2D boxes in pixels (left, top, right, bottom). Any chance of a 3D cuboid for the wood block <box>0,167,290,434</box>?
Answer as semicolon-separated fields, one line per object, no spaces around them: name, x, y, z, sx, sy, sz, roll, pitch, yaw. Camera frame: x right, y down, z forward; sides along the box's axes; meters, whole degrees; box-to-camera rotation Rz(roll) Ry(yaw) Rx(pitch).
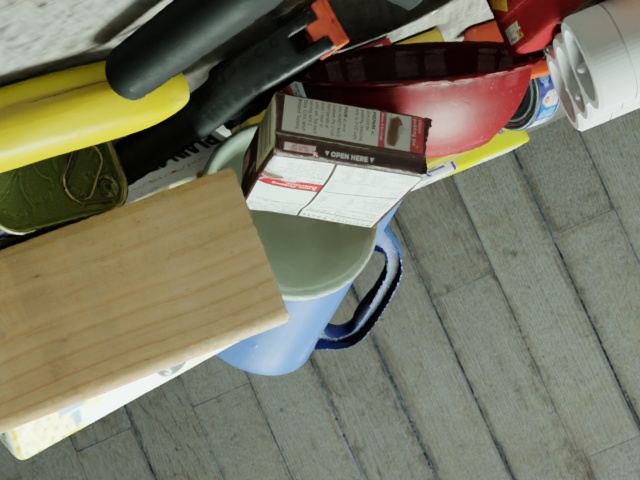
wood block;-0.131;0.039;0.592;0.206;0.090;0.091;-21;-179;-9

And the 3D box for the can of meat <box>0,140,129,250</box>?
can of meat;-0.173;-0.023;0.594;0.084;0.057;0.101;-24;178;36

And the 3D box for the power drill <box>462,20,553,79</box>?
power drill;0.114;-0.137;0.957;0.184;0.057;0.188;-21;178;-31

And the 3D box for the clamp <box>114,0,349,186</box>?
clamp;-0.054;-0.082;0.612;0.120;0.039;0.172;-43;-172;-36

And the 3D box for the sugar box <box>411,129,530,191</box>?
sugar box;0.130;-0.115;1.113;0.175;0.093;0.048;-23;176;-35

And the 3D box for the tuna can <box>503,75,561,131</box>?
tuna can;0.193;-0.151;1.042;0.033;0.086;0.086;-21;176;-32

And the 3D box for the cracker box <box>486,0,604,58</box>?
cracker box;0.211;-0.188;0.585;0.213;0.072;0.164;-23;177;-15

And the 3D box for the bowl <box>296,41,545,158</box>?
bowl;0.063;-0.089;0.683;0.162;0.055;0.162;-5;-162;1

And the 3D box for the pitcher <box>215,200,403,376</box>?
pitcher;-0.006;0.001;0.953;0.148;0.145;0.243;-16;148;-47

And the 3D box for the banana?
banana;-0.133;-0.055;0.511;0.197;0.037;0.070;-22;177;-38

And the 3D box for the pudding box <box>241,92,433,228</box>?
pudding box;0.005;-0.043;0.623;0.090;0.039;0.114;7;166;-11

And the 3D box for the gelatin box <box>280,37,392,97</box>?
gelatin box;0.022;-0.093;0.758;0.089;0.073;0.030;-24;178;-16

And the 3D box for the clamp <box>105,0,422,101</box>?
clamp;-0.012;-0.113;0.424;0.164;0.036;0.210;-23;176;-9
